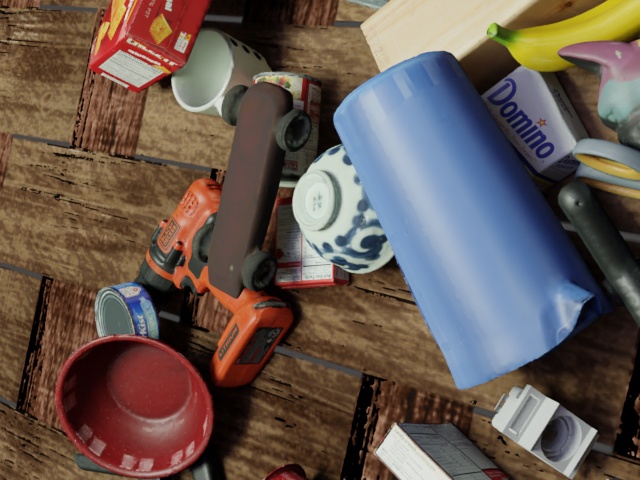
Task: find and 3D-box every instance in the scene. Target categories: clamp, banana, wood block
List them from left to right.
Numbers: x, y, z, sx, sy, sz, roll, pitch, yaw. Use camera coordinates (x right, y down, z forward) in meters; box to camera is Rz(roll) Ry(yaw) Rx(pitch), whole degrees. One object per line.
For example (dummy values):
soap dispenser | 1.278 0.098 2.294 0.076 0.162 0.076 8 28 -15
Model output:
clamp | -0.159 0.218 1.113 0.210 0.036 0.164 32 97 35
wood block | 0.148 -0.196 0.888 0.206 0.090 0.090 -35 64 30
banana | 0.229 -0.178 0.825 0.198 0.069 0.037 -26 60 6
clamp | 0.227 0.024 0.795 0.039 0.120 0.171 -30 94 19

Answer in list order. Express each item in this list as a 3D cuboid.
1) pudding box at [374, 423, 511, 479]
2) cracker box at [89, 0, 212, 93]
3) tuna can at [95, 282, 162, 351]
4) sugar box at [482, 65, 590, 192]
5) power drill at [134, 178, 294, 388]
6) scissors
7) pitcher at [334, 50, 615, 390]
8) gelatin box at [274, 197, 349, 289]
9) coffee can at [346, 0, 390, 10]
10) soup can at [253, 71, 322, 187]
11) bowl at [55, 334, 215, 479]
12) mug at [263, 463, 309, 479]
pudding box | 0.110 0.195 0.860 0.114 0.089 0.039 40 108 36
cracker box | -0.163 -0.249 1.089 0.214 0.072 0.164 0 68 69
tuna can | -0.201 0.088 1.116 0.086 0.033 0.086 22 118 48
sugar box | 0.137 -0.064 0.906 0.176 0.048 0.093 -39 60 31
power drill | -0.119 0.058 1.089 0.188 0.057 0.185 52 123 31
scissors | 0.269 -0.041 0.770 0.202 0.096 0.016 14 78 43
pitcher | 0.106 -0.014 0.829 0.149 0.144 0.243 -30 84 17
gelatin box | -0.007 0.001 1.025 0.073 0.030 0.089 -6 80 37
coffee can | 0.050 -0.291 0.975 0.103 0.102 0.140 23 98 39
soup can | -0.035 -0.106 1.040 0.069 0.068 0.102 0 84 39
bowl | -0.177 0.155 1.062 0.162 0.055 0.162 3 112 7
mug | -0.016 0.271 0.962 0.082 0.093 0.117 29 132 33
